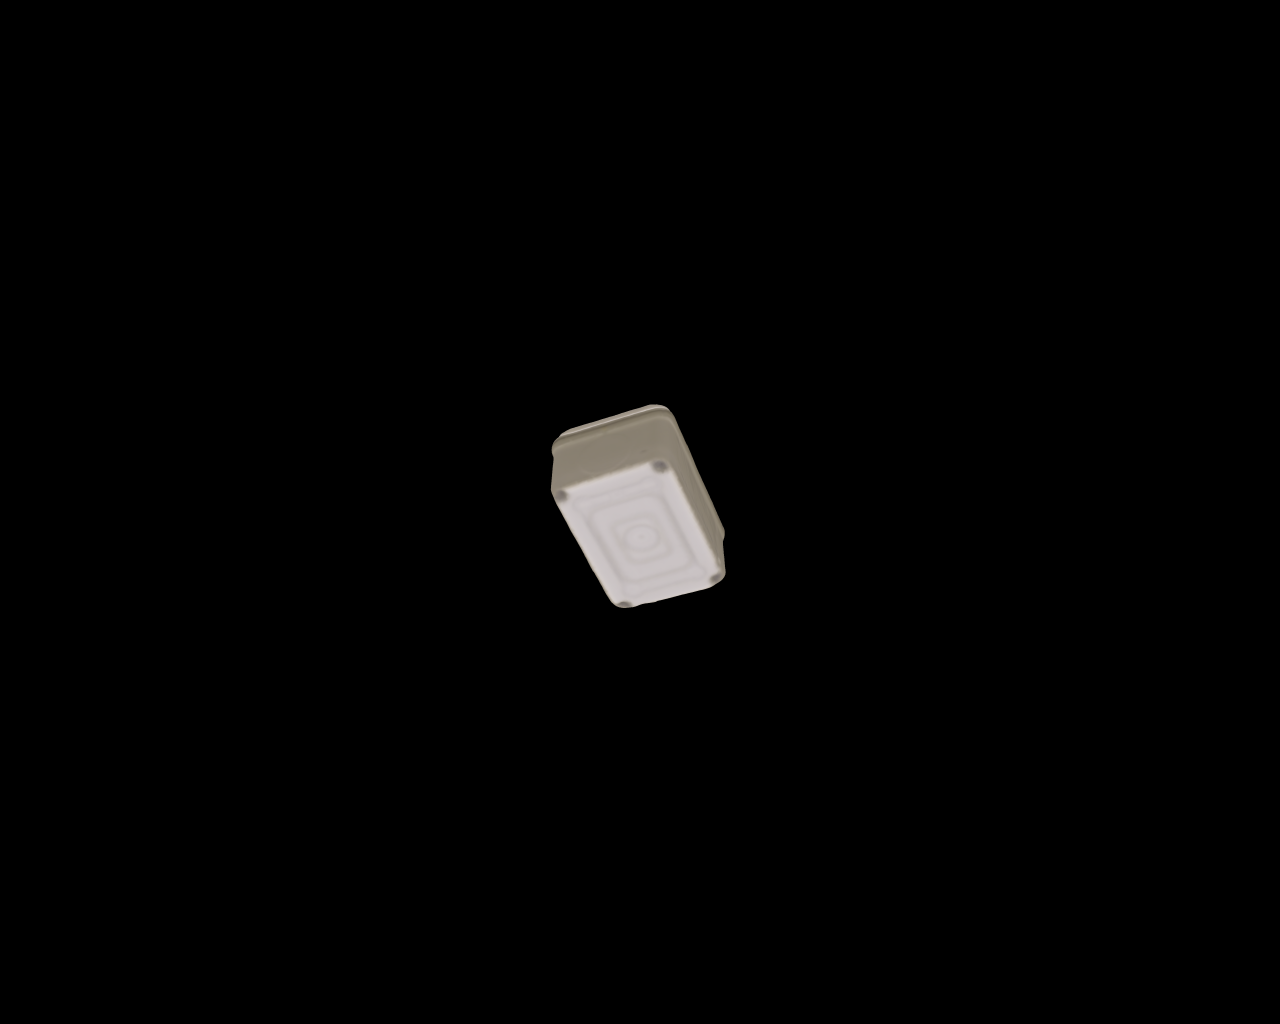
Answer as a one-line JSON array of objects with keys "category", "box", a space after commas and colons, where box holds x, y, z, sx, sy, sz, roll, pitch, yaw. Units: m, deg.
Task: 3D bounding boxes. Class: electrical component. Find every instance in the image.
[{"category": "electrical component", "box": [0.001, -0.003, 0.650, 0.078, 0.113, 0.057, -16, 39, 13]}]
